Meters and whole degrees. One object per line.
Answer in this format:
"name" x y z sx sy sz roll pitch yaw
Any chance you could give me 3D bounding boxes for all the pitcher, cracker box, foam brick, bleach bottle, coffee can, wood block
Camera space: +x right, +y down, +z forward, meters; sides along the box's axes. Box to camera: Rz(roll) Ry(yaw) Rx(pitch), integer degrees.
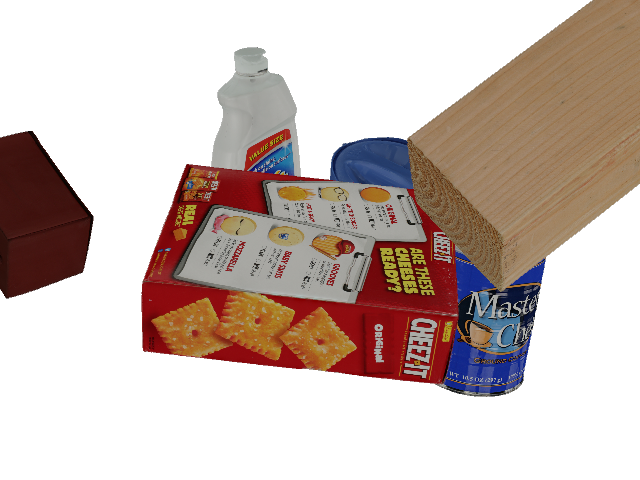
"pitcher" 0.064 0.019 1.212 0.145 0.243 0.149 15 40 4
"cracker box" -0.011 0.022 0.789 0.213 0.072 0.164 7 33 1
"foam brick" -0.175 -0.016 0.620 0.051 0.078 0.053 -21 -32 -34
"bleach bottle" -0.068 -0.060 1.038 0.102 0.251 0.068 -16 29 -26
"coffee can" 0.147 0.056 0.977 0.103 0.140 0.103 5 23 -2
"wood block" 0.165 -0.075 0.681 0.206 0.091 0.090 -37 -25 -9
